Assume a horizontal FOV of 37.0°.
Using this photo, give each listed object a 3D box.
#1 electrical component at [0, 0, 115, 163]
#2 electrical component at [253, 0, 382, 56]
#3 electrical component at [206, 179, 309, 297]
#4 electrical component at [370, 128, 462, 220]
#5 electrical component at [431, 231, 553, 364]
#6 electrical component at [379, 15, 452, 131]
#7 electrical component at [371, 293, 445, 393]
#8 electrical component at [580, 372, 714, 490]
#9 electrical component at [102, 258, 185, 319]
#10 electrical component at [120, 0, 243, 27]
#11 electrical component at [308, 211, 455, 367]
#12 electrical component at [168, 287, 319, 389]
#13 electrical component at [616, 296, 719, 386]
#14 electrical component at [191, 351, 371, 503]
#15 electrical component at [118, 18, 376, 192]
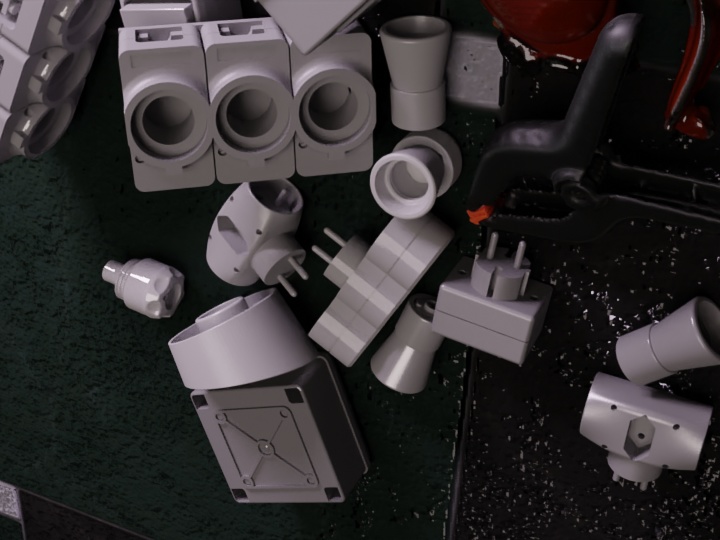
[{"bbox_3d":[-0.228,-0.155,0.755,0.062,0.089,0.150,37,127,5],"label":"electrical component"},{"bbox_3d":[0.006,-0.186,0.605,0.109,0.108,0.056,-35,100,37],"label":"electrical component"},{"bbox_3d":[-0.065,-0.016,0.769,0.079,0.043,0.077,50,129,19],"label":"electrical component"},{"bbox_3d":[0.037,-0.063,0.690,0.045,0.055,0.045,12,121,21],"label":"electrical component"},{"bbox_3d":[0.091,0.010,0.708,0.066,0.047,0.076,20,124,16],"label":"electrical component"},{"bbox_3d":[0.036,-0.120,0.669,0.044,0.044,0.065,11,126,22],"label":"electrical component"},{"bbox_3d":[0.039,0.049,0.762,0.044,0.044,0.065,31,122,9],"label":"electrical component"},{"bbox_3d":[0.188,0.114,0.719,0.077,0.043,0.079,16,123,19],"label":"electrical component"},{"bbox_3d":[-0.173,0.011,0.848,0.062,0.043,0.043,21,124,18],"label":"electrical component"},{"bbox_3d":[-0.116,-0.145,0.720,0.062,0.061,0.096,6,119,25],"label":"electrical component"},{"bbox_3d":[0.000,0.000,0.746,0.074,0.052,0.138,38,128,3],"label":"electrical component"},{"bbox_3d":[-0.089,0.056,0.798,0.099,0.099,0.064,-21,99,34],"label":"electrical component"},{"bbox_3d":[0.196,0.048,0.680,0.065,0.044,0.044,-30,100,41],"label":"electrical component"},{"bbox_3d":[-0.061,0.125,0.845,0.109,0.056,0.108,-8,113,30],"label":"electrical component"},{"bbox_3d":[-0.070,-0.105,0.671,0.150,0.061,0.089,-6,119,-9],"label":"electrical component"}]
